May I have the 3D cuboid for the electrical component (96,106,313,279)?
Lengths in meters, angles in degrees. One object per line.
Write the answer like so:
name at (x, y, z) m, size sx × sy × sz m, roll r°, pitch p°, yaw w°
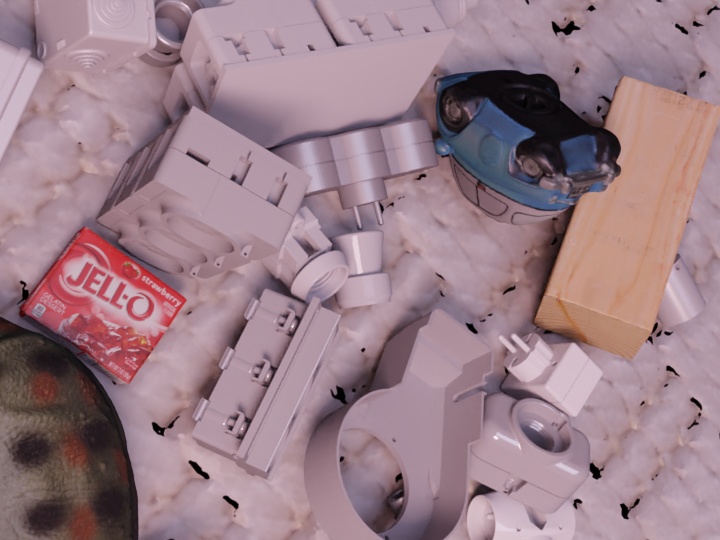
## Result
electrical component at (-0.110, -0.042, 0.716) m, size 0.089 × 0.150 × 0.061 m, roll 30°, pitch 70°, yaw -21°

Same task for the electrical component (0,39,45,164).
electrical component at (-0.254, -0.092, 0.691) m, size 0.057 × 0.078 × 0.113 m, roll 25°, pitch 73°, yaw -19°

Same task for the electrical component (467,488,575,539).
electrical component at (0.134, 0.216, 0.856) m, size 0.077 × 0.043 × 0.079 m, roll 5°, pitch 48°, yaw -26°

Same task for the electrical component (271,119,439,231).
electrical component at (0.000, -0.068, 0.830) m, size 0.138 × 0.052 × 0.073 m, roll -14°, pitch 91°, yaw -27°

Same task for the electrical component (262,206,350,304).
electrical component at (-0.040, -0.008, 0.793) m, size 0.048 × 0.066 × 0.055 m, roll -29°, pitch 64°, yaw -27°

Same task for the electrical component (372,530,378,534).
electrical component at (0.007, 0.219, 0.803) m, size 0.055 × 0.045 × 0.045 m, roll 34°, pitch 70°, yaw -19°

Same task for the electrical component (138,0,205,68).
electrical component at (-0.138, -0.172, 0.771) m, size 0.045 × 0.055 × 0.045 m, roll 3°, pitch 82°, yaw -26°

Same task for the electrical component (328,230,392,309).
electrical component at (0.000, 0.000, 0.826) m, size 0.045 × 0.045 × 0.055 m, roll -7°, pitch 88°, yaw -27°

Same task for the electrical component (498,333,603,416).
electrical component at (0.144, 0.078, 0.876) m, size 0.077 × 0.066 × 0.047 m, roll 44°, pitch 67°, yaw -16°

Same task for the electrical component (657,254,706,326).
electrical component at (0.271, 0.005, 0.961) m, size 0.043 × 0.043 × 0.081 m, roll -35°, pitch 100°, yaw -26°

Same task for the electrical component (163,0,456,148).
electrical component at (-0.039, -0.148, 0.778) m, size 0.186 × 0.105 × 0.060 m, roll -16°, pitch 69°, yaw -31°

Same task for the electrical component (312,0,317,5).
electrical component at (-0.060, -0.263, 0.818) m, size 0.089 × 0.062 × 0.150 m, roll -28°, pitch 97°, yaw -27°

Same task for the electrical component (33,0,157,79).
electrical component at (-0.183, -0.185, 0.727) m, size 0.048 × 0.100 × 0.099 m, roll -1°, pitch 84°, yaw -40°

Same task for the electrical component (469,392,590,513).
electrical component at (0.130, 0.141, 0.847) m, size 0.095 × 0.059 × 0.053 m, roll 26°, pitch 37°, yaw -6°

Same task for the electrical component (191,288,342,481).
electrical component at (-0.067, 0.079, 0.768) m, size 0.063 × 0.078 × 0.121 m, roll 23°, pitch 72°, yaw 8°

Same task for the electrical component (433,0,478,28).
electrical component at (0.068, -0.217, 0.887) m, size 0.062 × 0.043 × 0.043 m, roll -21°, pitch 93°, yaw -28°
